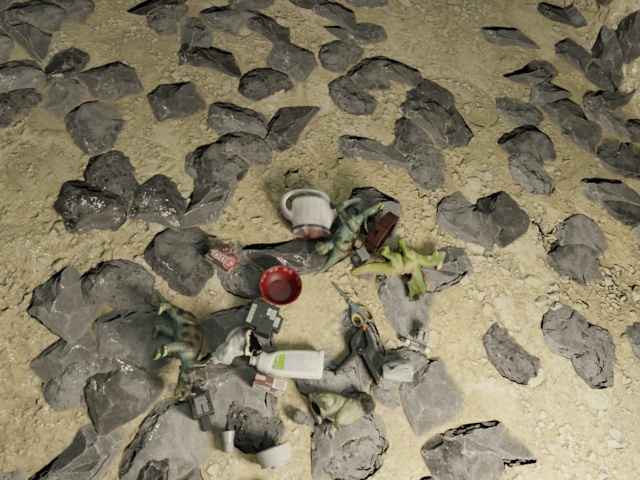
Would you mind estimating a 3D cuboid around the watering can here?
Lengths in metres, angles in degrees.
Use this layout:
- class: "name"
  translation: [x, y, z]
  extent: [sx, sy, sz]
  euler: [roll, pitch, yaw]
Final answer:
- class: "watering can"
  translation: [0.006, -0.105, 2.088]
  extent: [0.347, 0.229, 0.102]
  euler: [4, -28, -11]

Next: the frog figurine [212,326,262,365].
- class: "frog figurine"
  translation: [-0.299, 0.361, 1.769]
  extent: [0.159, 0.122, 0.139]
  euler: [-13, 10, 17]

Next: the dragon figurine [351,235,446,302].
- class: "dragon figurine"
  translation: [0.330, 0.127, 2.021]
  extent: [0.415, 0.244, 0.120]
  euler: [-30, -11, -25]
